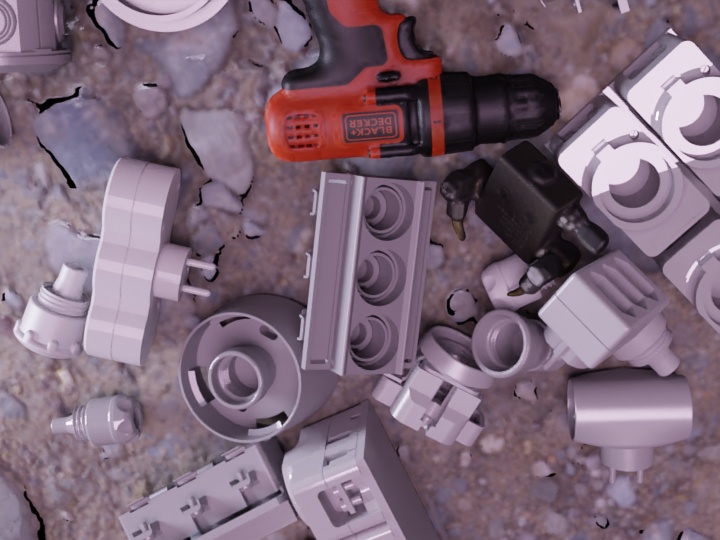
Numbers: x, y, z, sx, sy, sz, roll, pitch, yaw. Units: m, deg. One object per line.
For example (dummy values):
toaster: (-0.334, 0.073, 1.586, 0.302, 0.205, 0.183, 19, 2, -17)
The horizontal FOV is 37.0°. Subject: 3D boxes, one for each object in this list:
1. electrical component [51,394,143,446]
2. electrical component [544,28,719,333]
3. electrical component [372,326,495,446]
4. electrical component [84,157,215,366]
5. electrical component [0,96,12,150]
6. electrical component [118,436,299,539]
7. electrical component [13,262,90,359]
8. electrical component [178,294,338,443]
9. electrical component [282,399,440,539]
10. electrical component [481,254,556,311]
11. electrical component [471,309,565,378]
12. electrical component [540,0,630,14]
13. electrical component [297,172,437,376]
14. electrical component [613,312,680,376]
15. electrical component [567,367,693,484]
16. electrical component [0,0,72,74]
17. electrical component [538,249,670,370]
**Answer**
electrical component: (-0.187, 0.107, 0.758, 0.061, 0.035, 0.035, -7, 108, 8)
electrical component: (0.221, -0.044, 0.675, 0.186, 0.060, 0.105, 44, 105, -11)
electrical component: (0.056, 0.075, 0.724, 0.078, 0.058, 0.057, 28, 110, -6)
electrical component: (-0.133, -0.001, 0.710, 0.074, 0.052, 0.138, 12, 108, -2)
electrical component: (-0.275, -0.105, 0.683, 0.077, 0.044, 0.079, -14, 120, 7)
electrical component: (-0.103, 0.170, 0.758, 0.121, 0.079, 0.063, -29, 83, 11)
electrical component: (-0.202, 0.026, 0.727, 0.048, 0.048, 0.062, 23, 101, -5)
electrical component: (-0.071, 0.068, 0.734, 0.099, 0.064, 0.099, 4, 101, 18)
electrical component: (0.008, 0.181, 0.744, 0.062, 0.089, 0.150, -24, 105, 10)
electrical component: (0.113, 0.003, 0.710, 0.061, 0.035, 0.035, -25, 105, 8)
electrical component: (0.109, 0.049, 0.709, 0.044, 0.065, 0.044, -5, 82, 40)
electrical component: (0.133, -0.190, 0.642, 0.064, 0.042, 0.081, -17, 106, 10)
electrical component: (0.000, 0.000, 0.683, 0.079, 0.063, 0.121, 2, 99, -28)
electrical component: (0.186, 0.044, 0.715, 0.043, 0.043, 0.062, -43, 102, 14)
electrical component: (0.183, 0.111, 0.736, 0.077, 0.044, 0.079, -2, 108, 3)
electrical component: (-0.218, -0.147, 0.653, 0.080, 0.080, 0.051, 0, 104, 3)
electrical component: (0.141, 0.035, 0.668, 0.047, 0.066, 0.076, 48, 127, 16)
